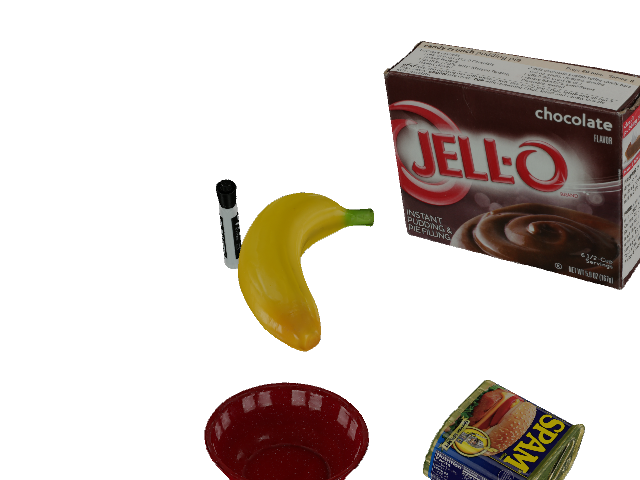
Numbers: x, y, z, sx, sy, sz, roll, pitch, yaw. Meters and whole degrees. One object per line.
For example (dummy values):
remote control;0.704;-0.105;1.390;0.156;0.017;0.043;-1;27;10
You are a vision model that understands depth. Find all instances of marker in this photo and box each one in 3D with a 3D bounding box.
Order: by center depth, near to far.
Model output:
marker;-0.087;-0.015;1.020;0.020;0.020;0.121;0;-38;0

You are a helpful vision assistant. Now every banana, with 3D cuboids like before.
banana;-0.016;0.008;0.650;0.070;0.037;0.197;3;24;12

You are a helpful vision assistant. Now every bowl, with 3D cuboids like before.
bowl;-0.033;0.211;1.058;0.162;0.055;0.162;1;30;-1

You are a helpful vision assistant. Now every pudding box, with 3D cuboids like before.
pudding box;0.088;-0.035;0.474;0.114;0.090;0.039;14;44;31

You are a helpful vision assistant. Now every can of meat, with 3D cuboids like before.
can of meat;0.139;0.161;0.814;0.084;0.057;0.101;27;40;28
